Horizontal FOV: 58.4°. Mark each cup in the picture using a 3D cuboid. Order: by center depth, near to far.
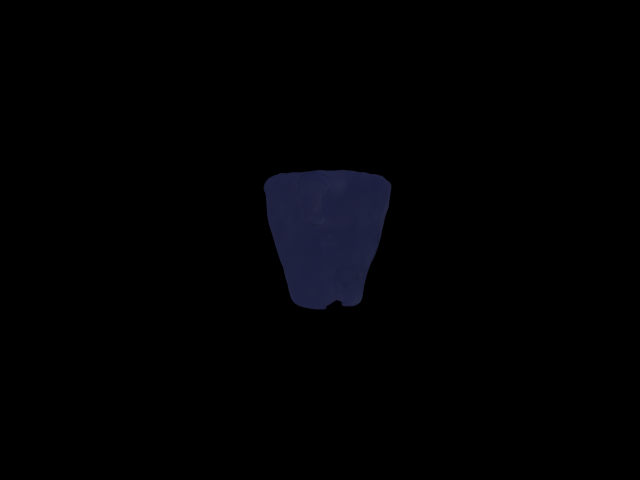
[{"bbox_3d":[0.004,0.001,0.400,0.091,0.095,0.118,0,0,8],"label":"cup"}]
